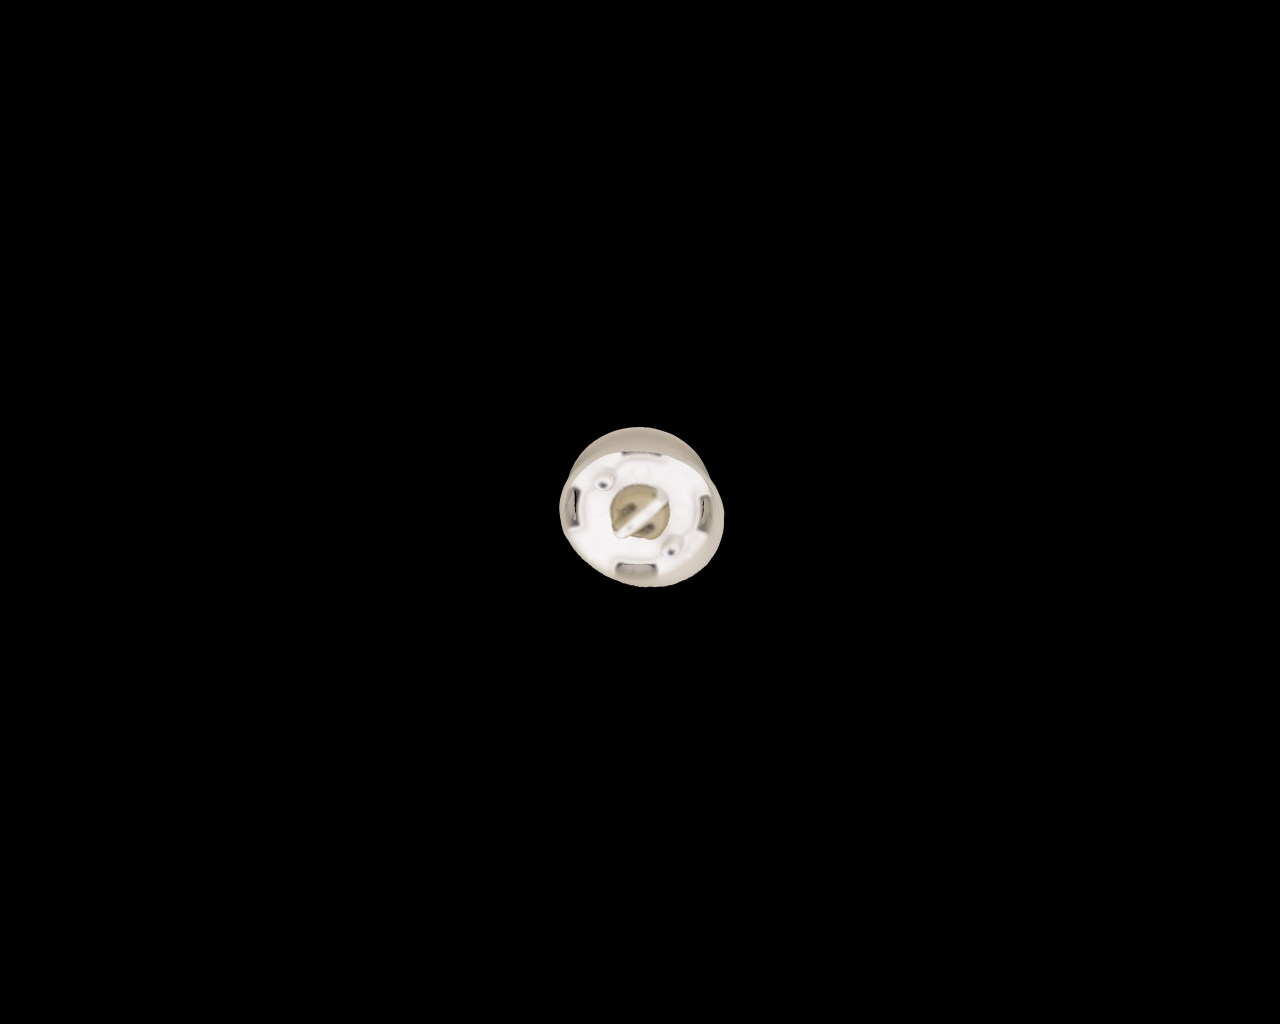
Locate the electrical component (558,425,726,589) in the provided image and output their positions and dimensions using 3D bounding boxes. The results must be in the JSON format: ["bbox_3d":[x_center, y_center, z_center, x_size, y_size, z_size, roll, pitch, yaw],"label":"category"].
[{"bbox_3d":[0.001,-0.003,0.650,0.099,0.099,0.064,0,24,0],"label":"electrical component"}]
